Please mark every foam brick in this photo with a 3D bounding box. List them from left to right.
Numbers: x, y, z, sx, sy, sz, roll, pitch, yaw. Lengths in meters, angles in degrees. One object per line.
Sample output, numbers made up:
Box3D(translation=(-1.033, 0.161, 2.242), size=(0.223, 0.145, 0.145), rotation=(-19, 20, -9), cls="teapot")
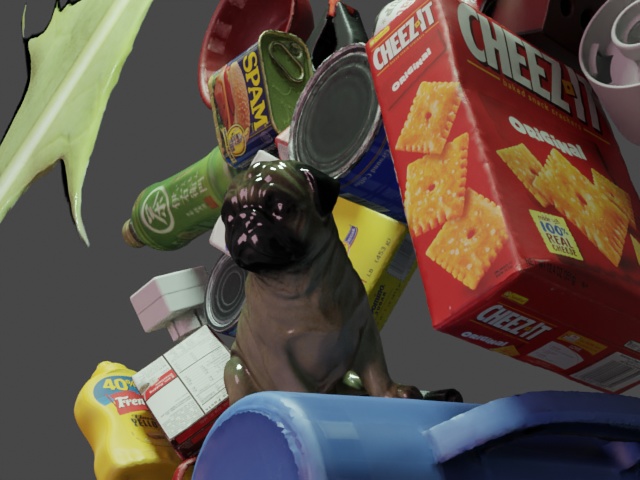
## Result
Box3D(translation=(0.159, -0.145, 0.715), size=(0.051, 0.078, 0.053), rotation=(4, 77, 52), cls="foam brick")

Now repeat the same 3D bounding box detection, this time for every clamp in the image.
Box3D(translation=(0.013, -0.131, 0.947), size=(0.120, 0.039, 0.171), rotation=(12, 86, 45), cls="clamp")

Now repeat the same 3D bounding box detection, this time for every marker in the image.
Box3D(translation=(0.058, 0.119, 0.773), size=(0.121, 0.020, 0.020), rotation=(-13, 63, 50), cls="marker")

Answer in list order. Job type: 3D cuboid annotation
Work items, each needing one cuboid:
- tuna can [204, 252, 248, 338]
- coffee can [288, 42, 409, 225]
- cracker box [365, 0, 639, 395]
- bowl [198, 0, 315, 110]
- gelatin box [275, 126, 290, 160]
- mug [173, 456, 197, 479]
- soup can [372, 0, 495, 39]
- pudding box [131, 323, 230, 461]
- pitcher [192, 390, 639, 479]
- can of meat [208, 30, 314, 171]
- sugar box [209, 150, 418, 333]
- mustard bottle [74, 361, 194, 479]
Box3D(translation=(-0.070, 0.047, 0.971), size=(0.086, 0.033, 0.086), rotation=(-29, 51, 44), cls="tuna can")
Box3D(translation=(0.063, -0.064, 0.750), size=(0.103, 0.140, 0.103), rotation=(-29, 51, 44), cls="coffee can")
Box3D(translation=(0.123, -0.030, 0.632), size=(0.072, 0.164, 0.214), rotation=(-38, 46, 35), cls="cracker box")
Box3D(translation=(-0.054, -0.193, 1.052), size=(0.162, 0.055, 0.162), rotation=(-29, 51, 44), cls="bowl")
Box3D(translation=(0.020, -0.085, 0.859), size=(0.073, 0.030, 0.089), rotation=(25, 55, 34), cls="gelatin box")
Box3D(translation=(-0.099, 0.235, 0.874), size=(0.093, 0.081, 0.117), rotation=(-22, 56, 47), cls="mug")
Box3D(translation=(0.096, -0.144, 0.769), size=(0.102, 0.068, 0.068), rotation=(6, 78, 47), cls="soup can")
Box3D(translation=(-0.108, 0.133, 0.943), size=(0.090, 0.039, 0.114), rotation=(-35, 36, -10), cls="pudding box")
Box3D(translation=(0.062, 0.138, 0.559), size=(0.145, 0.242, 0.149), rotation=(7, 84, 52), cls="pitcher")
Box3D(translation=(-0.050, -0.119, 0.936), size=(0.084, 0.057, 0.102), rotation=(-25, 70, 46), cls="can of meat")
Box3D(translation=(-0.006, 0.001, 0.853), size=(0.176, 0.048, 0.093), rotation=(29, 89, 38), cls="sugar box")
Box3D(translation=(-0.179, 0.173, 1.002), size=(0.192, 0.096, 0.058), rotation=(48, 118, 53), cls="mustard bottle")
